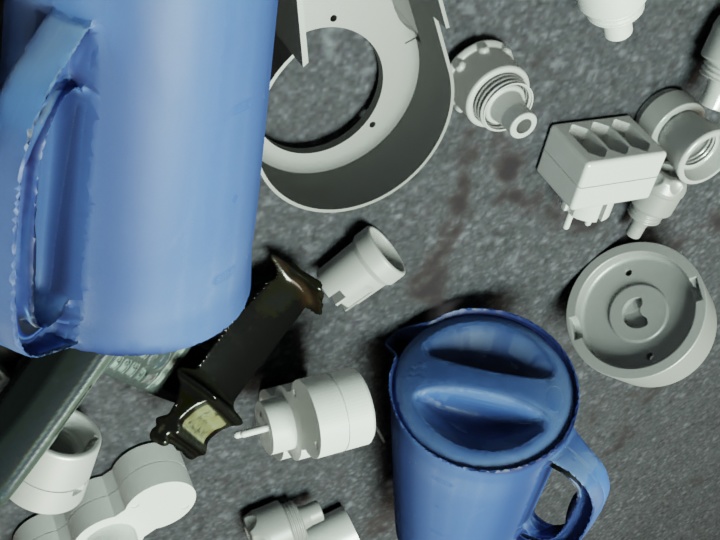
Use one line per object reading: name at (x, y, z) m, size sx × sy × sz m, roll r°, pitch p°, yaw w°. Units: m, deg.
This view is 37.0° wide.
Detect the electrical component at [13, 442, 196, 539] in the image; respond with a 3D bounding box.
electrical component at (-0.176, 0.188, 0.755) m, size 0.138 × 0.073 × 0.052 m, roll -34°, pitch 140°, yaw 3°

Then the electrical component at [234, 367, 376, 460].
electrical component at (-0.048, 0.102, 0.723) m, size 0.074 × 0.052 × 0.138 m, roll -12°, pitch 174°, yaw -21°

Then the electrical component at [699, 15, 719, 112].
electrical component at (0.245, -0.136, 0.709) m, size 0.043 × 0.043 × 0.062 m, roll 4°, pitch 117°, yaw -34°

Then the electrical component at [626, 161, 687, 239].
electrical component at (0.214, -0.049, 0.790) m, size 0.035 × 0.035 × 0.061 m, roll -5°, pitch 135°, yaw -28°

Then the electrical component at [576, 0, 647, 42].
electrical component at (0.148, -0.161, 0.628) m, size 0.043 × 0.043 × 0.062 m, roll -30°, pitch 141°, yaw -2°

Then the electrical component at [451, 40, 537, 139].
electrical component at (0.081, -0.102, 0.632) m, size 0.048 × 0.062 × 0.048 m, roll -17°, pitch 138°, yaw -16°

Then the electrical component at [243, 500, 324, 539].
electrical component at (-0.060, 0.206, 0.868) m, size 0.062 × 0.043 × 0.043 m, roll -20°, pitch 138°, yaw -16°

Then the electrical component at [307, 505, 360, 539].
electrical component at (-0.042, 0.237, 0.910) m, size 0.081 × 0.043 × 0.043 m, roll -24°, pitch 139°, yaw -9°

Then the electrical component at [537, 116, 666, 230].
electrical component at (0.159, -0.059, 0.735) m, size 0.066 × 0.047 × 0.076 m, roll -10°, pitch 135°, yaw -24°

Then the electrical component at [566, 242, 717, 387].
electrical component at (0.221, 0.039, 0.830) m, size 0.108 × 0.108 × 0.060 m, roll -43°, pitch 144°, yaw 12°

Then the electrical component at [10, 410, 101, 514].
electrical component at (-0.197, 0.120, 0.689) m, size 0.055 × 0.055 × 0.047 m, roll 7°, pitch 123°, yaw -36°

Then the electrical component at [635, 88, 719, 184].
electrical component at (0.221, -0.092, 0.734) m, size 0.045 × 0.055 × 0.045 m, roll -17°, pitch 138°, yaw -16°

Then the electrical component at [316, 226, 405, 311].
electrical component at (0.000, 0.000, 0.703) m, size 0.046 × 0.040 × 0.040 m, roll -37°, pitch 140°, yaw 15°
